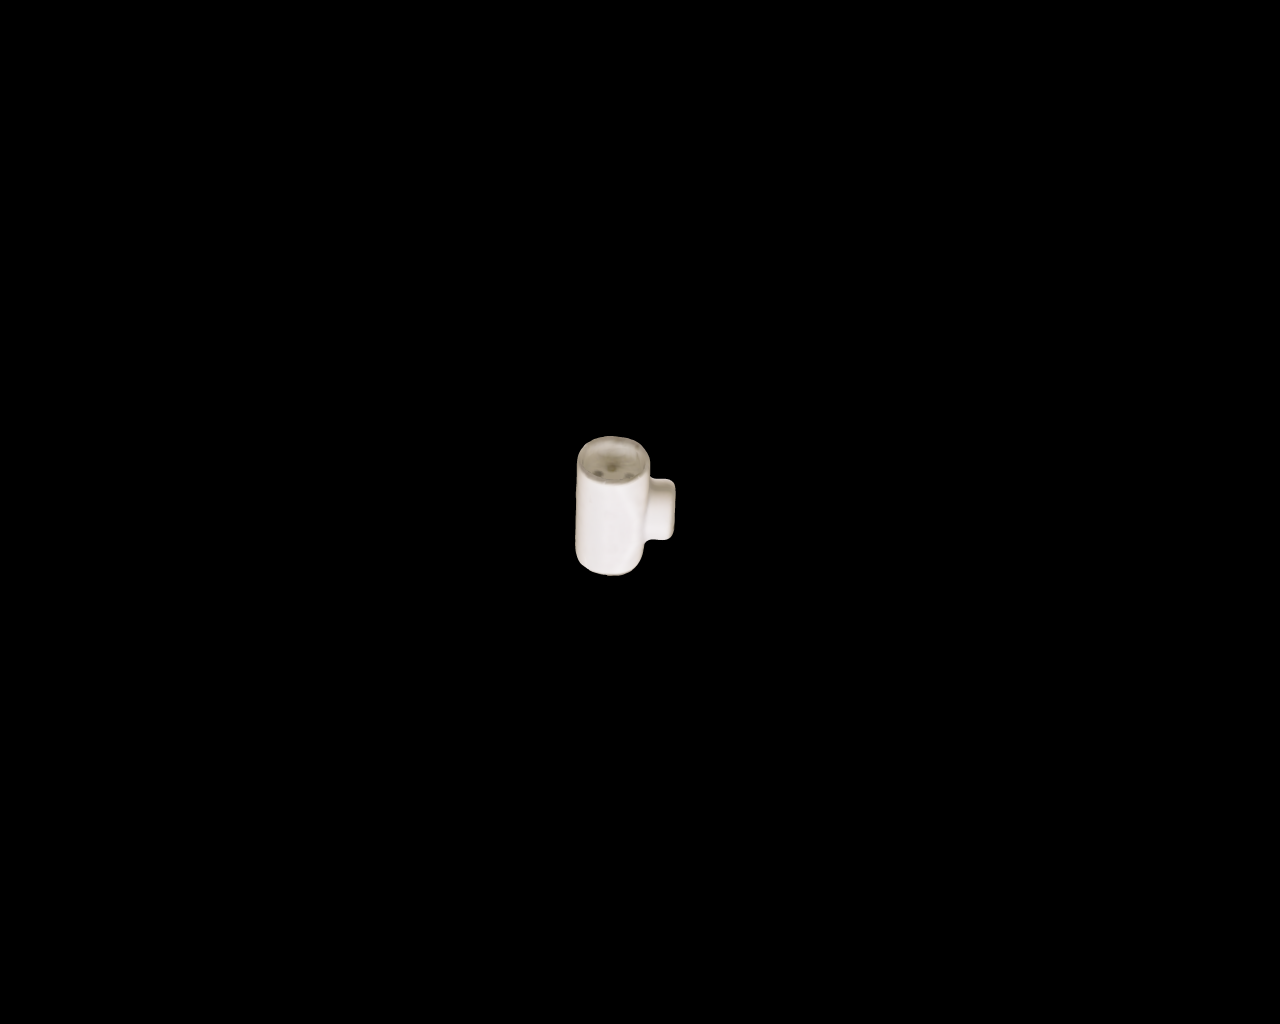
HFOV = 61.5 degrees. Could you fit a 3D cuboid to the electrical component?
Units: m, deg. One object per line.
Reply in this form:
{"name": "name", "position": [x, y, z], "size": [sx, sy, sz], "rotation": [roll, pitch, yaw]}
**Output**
{"name": "electrical component", "position": [0.001, -0.003, 0.650], "size": [0.079, 0.077, 0.044], "rotation": [2, 43, -2]}
